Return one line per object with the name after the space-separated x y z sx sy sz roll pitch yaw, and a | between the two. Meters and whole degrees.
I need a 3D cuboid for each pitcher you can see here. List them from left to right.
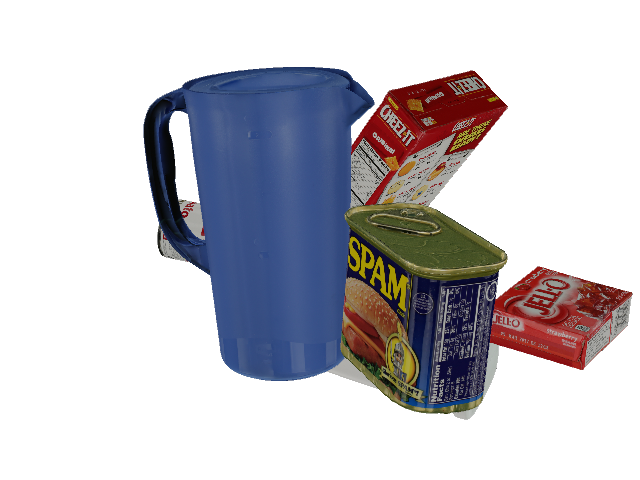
-0.046 -0.016 0.862 0.144 0.243 0.149 -12 19 -29 | pitcher

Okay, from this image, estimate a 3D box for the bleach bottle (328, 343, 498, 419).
0.032 0.092 0.986 0.251 0.068 0.102 10 26 22 | bleach bottle

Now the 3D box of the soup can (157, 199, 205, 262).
-0.118 -0.004 1.167 0.102 0.068 0.068 12 3 15 | soup can

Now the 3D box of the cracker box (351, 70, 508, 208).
0.092 -0.088 1.219 0.163 0.072 0.214 -22 -25 -45 | cracker box

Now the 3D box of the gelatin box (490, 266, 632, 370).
0.165 0.052 0.740 0.073 0.030 0.089 17 26 32 | gelatin box

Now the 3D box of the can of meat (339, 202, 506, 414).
0.051 0.035 0.576 0.057 0.084 0.102 -6 22 -24 | can of meat
